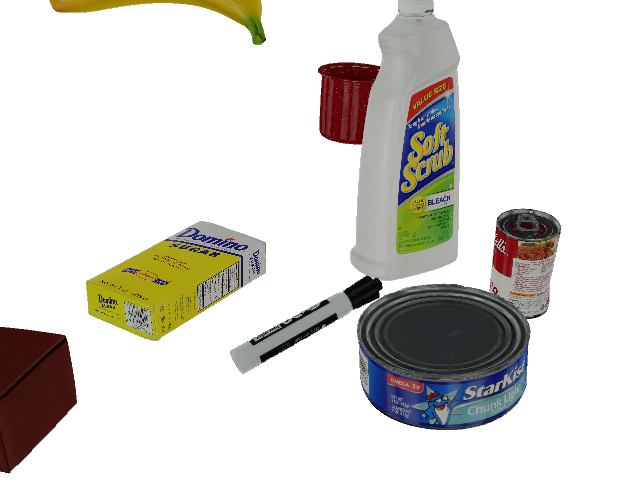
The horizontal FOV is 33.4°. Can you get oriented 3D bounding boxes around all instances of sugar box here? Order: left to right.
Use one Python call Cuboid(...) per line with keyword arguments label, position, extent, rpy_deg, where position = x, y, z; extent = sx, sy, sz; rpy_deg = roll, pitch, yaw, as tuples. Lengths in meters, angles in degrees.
Cuboid(label="sugar box", position=(-0.144, 0.037, 1.095), extent=(0.093, 0.048, 0.175), rpy_deg=(18, 34, 30))

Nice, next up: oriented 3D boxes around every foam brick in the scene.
Cuboid(label="foam brick", position=(-0.196, 0.097, 0.664), extent=(0.053, 0.051, 0.078), rpy_deg=(7, 29, 21))

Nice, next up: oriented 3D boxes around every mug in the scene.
Cuboid(label="mug", position=(0.047, -0.170, 1.308), extent=(0.093, 0.081, 0.117), rpy_deg=(17, 26, 28))

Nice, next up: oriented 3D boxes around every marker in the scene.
Cuboid(label="marker", position=(-0.008, 0.058, 0.765), extent=(0.121, 0.020, 0.020), rpy_deg=(-28, 8, -14))

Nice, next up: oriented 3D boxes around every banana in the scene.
Cuboid(label="banana", position=(-0.130, -0.210, 0.899), extent=(0.198, 0.069, 0.037), rpy_deg=(11, -41, 16))

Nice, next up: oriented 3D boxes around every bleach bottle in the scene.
Cuboid(label="bleach bottle", position=(0.077, -0.096, 0.958), extent=(0.102, 0.251, 0.068), rpy_deg=(-14, 24, -29))

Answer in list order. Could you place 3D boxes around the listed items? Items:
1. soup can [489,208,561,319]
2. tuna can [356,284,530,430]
Cuboid(label="soup can", position=(0.220, 0.025, 1.157), extent=(0.068, 0.102, 0.068), rpy_deg=(0, 30, 0))
Cuboid(label="tuna can", position=(0.061, 0.058, 0.537), extent=(0.086, 0.034, 0.086), rpy_deg=(-3, 28, 1))
